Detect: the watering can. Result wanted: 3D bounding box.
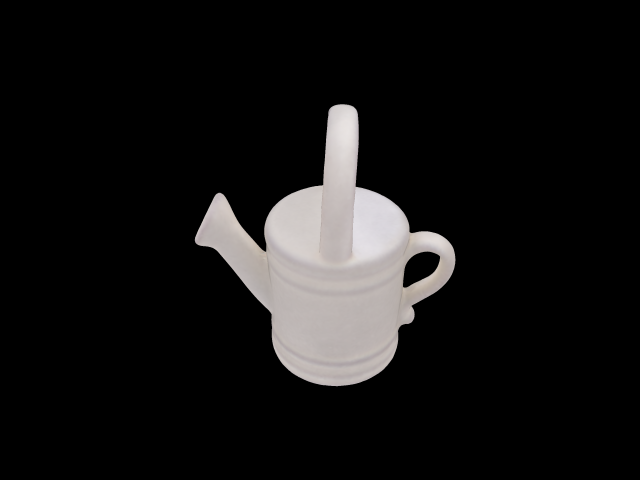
[{"bbox_3d":[0.004,0.003,0.398,0.173,0.194,0.100,-11,38,-13],"label":"watering can"}]
